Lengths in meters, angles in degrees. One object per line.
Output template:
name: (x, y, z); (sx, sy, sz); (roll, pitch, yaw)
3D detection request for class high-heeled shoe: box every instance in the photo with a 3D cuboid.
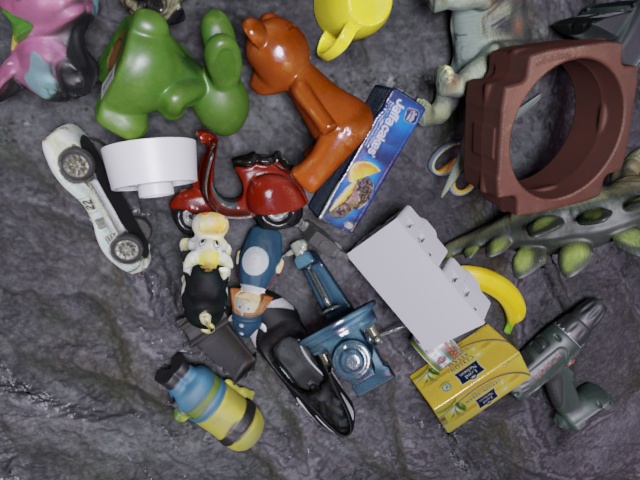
high-heeled shoe: (-0.035, 0.178, 0.779); (0.086, 0.145, 0.248); (-38, 114, -1)

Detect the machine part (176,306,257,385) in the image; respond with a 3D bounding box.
machine part: (-0.144, 0.150, 0.799); (0.084, 0.039, 0.138); (-35, 113, -7)

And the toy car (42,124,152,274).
toy car: (-0.269, -0.047, 0.668); (0.056, 0.074, 0.201); (-21, 114, 2)

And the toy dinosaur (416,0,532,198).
toy dinosaur: (0.219, -0.268, 0.708); (0.192, 0.131, 0.404); (-14, 119, -9)

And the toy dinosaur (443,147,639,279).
toy dinosaur: (0.343, -0.027, 0.783); (0.472, 0.198, 0.105); (-21, 106, 29)

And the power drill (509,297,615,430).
power drill: (0.457, 0.237, 0.977); (0.232, 0.086, 0.207); (-38, 119, 2)

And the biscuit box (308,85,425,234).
biscuit box: (0.062, -0.112, 0.745); (0.059, 0.063, 0.202); (25, 102, -23)

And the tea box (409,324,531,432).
tea box: (0.251, 0.230, 0.907); (0.170, 0.098, 0.068); (-33, 116, -4)

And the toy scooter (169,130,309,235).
toy scooter: (-0.107, -0.079, 0.706); (0.184, 0.075, 0.135); (-4, 109, -9)

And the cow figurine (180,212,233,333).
cow figurine: (-0.149, 0.045, 0.693); (0.068, 0.098, 0.167); (2, 139, -11)

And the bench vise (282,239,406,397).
bench vise: (0.027, 0.108, 0.775); (0.129, 0.223, 0.240); (-31, 83, 15)

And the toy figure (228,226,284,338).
toy figure: (-0.093, 0.059, 0.747); (0.057, 0.064, 0.154); (22, 78, -53)

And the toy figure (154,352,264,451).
toy figure: (-0.161, 0.247, 0.801); (0.082, 0.089, 0.180); (-37, 118, 9)

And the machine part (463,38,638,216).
machine part: (0.284, -0.143, 0.678); (0.201, 0.087, 0.200); (-13, 116, -15)

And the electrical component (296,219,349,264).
electrical component: (-0.002, -0.002, 0.767); (0.094, 0.063, 0.021); (37, 97, -23)

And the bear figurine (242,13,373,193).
bear figurine: (-0.032, -0.176, 0.668); (0.196, 0.120, 0.132); (39, 117, -11)

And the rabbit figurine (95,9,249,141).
rabbit figurine: (-0.153, -0.189, 0.624); (0.170, 0.121, 0.159); (17, 128, -37)

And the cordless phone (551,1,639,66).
cordless phone: (0.406, -0.230, 0.750); (0.089, 0.147, 0.184); (-21, 112, 1)

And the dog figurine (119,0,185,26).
dog figurine: (-0.117, -0.311, 0.614); (0.172, 0.121, 0.190); (29, 114, -20)

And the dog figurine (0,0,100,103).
dog figurine: (-0.307, -0.254, 0.564); (0.191, 0.108, 0.219); (32, 113, -2)
